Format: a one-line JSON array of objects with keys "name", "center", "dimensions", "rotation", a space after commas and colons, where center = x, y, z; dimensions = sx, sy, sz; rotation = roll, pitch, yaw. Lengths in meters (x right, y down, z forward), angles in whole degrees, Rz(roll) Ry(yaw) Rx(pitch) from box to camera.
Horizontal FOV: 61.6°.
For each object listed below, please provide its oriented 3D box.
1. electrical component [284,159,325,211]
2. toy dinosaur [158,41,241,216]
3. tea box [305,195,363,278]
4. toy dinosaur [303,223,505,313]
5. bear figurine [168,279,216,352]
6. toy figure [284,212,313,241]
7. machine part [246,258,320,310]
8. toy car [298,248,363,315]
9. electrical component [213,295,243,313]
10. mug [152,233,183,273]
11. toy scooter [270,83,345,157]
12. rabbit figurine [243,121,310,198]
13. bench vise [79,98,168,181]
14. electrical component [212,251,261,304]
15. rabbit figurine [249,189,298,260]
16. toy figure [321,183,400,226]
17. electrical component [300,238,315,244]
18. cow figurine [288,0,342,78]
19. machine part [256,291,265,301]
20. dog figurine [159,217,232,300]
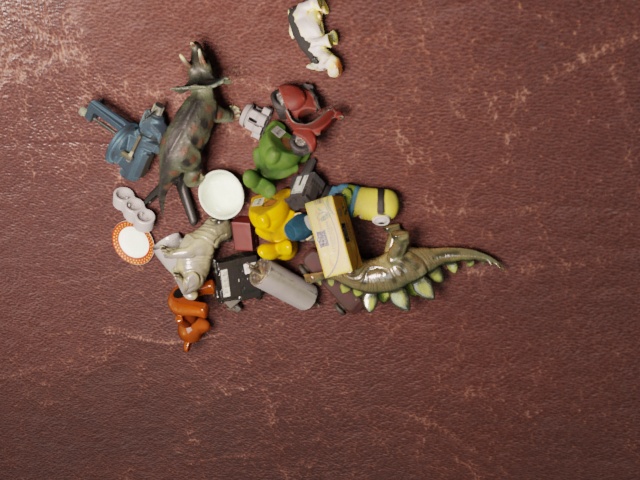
[{"name": "electrical component", "center": [-0.031, -0.131, 1.267], "dimensions": [0.075, 0.119, 0.047], "rotation": [-8, 141, 37]}, {"name": "toy dinosaur", "center": [-0.300, -0.238, 1.214], "dimensions": [0.131, 0.192, 0.404], "rotation": [24, 92, 14]}, {"name": "tea box", "center": [0.032, -0.009, 1.182], "dimensions": [0.068, 0.098, 0.169], "rotation": [-15, 90, 18]}, {"name": "toy dinosaur", "center": [0.187, 0.063, 1.276], "dimensions": [0.472, 0.105, 0.198], "rotation": [-13, 108, 14]}, {"name": "bear figurine", "center": [-0.333, 0.208, 1.442], "dimensions": [0.132, 0.120, 0.195], "rotation": [-2, 130, 10]}, {"name": "toy figure", "center": [-0.017, -0.041, 1.263], "dimensions": [0.058, 0.154, 0.064], "rotation": [14, 119, 40]}, {"name": "machine part", "center": [-0.089, 0.111, 1.342], "dimensions": [0.079, 0.079, 0.243], "rotation": [-40, 129, 24]}, {"name": "toy car", "center": [0.034, 0.103, 1.361], "dimensions": [0.089, 0.053, 0.202], "rotation": [-43, 97, 4]}, {"name": "electrical component", "center": [-0.243, 0.148, 1.459], "dimensions": [0.102, 0.045, 0.078], "rotation": [42, 87, -7]}, {"name": "mug", "center": [-0.374, 0.041, 1.436], "dimensions": [0.110, 0.081, 0.107], "rotation": [-21, 114, 11]}, {"name": "toy scooter", "center": [-0.025, -0.283, 1.197], "dimensions": [0.135, 0.075, 0.184], "rotation": [-25, 72, 4]}, {"name": "rabbit figurine", "center": [-0.113, -0.162, 1.257], "dimensions": [0.121, 0.159, 0.170], "rotation": [29, 131, -9]}, {"name": "bench vise", "center": [-0.476, -0.268, 1.306], "dimensions": [0.241, 0.129, 0.223], "rotation": [35, 130, 0]}, {"name": "electrical component", "center": [-0.199, 0.092, 1.352], "dimensions": [0.134, 0.058, 0.114], "rotation": [-9, 106, -26]}, {"name": "rabbit figurine", "center": [-0.096, -0.018, 1.309], "dimensions": [0.122, 0.162, 0.173], "rotation": [-13, 125, 6]}, {"name": "toy figure", "center": [0.096, -0.090, 1.255], "dimensions": [0.180, 0.082, 0.089], "rotation": [18, 113, 11]}, {"name": "electrical component", "center": [-0.003, -0.004, 1.324], "dimensions": [0.094, 0.063, 0.021], "rotation": [-5, 80, 9]}, {"name": "cow figurine", "center": [-0.013, -0.425, 1.158], "dimensions": [0.098, 0.068, 0.167], "rotation": [-12, 104, 25]}, {"name": "machine part", "center": [-0.195, 0.097, 1.428], "dimensions": [0.139, 0.039, 0.084], "rotation": [39, 123, -4]}, {"name": "dog figurine", "center": [-0.289, 0.040, 1.362], "dimensions": [0.190, 0.121, 0.172], "rotation": [-25, 112, -16]}]
